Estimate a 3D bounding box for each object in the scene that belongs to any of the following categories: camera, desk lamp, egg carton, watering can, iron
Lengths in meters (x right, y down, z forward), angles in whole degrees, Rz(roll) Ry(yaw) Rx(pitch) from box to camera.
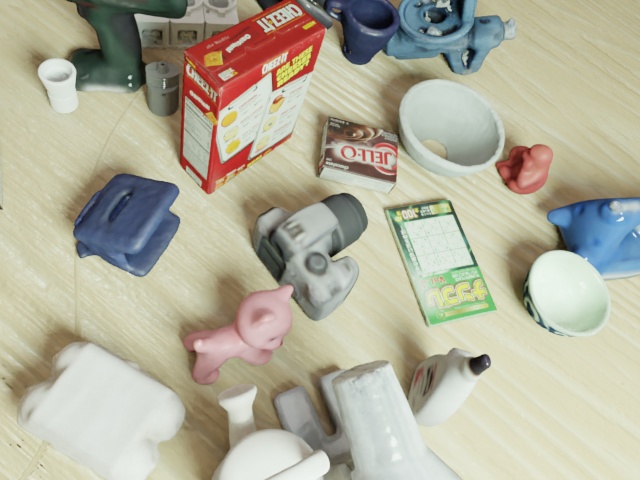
[{"bbox_3d":[0.007,0.003,0.717,0.137,0.100,0.143,-33,75,-27],"label":"camera"},{"bbox_3d":[0.045,0.211,0.554,0.118,0.213,0.203,-18,69,-22],"label":"desk lamp"},{"bbox_3d":[-0.219,0.174,0.585,0.150,0.069,0.107,30,60,1],"label":"egg carton"},{"bbox_3d":[-0.052,0.223,0.532,0.172,0.194,0.101,44,61,10],"label":"watering can"},{"bbox_3d":[0.475,-0.024,0.835,0.259,0.141,0.118,-4,64,-17],"label":"iron"}]

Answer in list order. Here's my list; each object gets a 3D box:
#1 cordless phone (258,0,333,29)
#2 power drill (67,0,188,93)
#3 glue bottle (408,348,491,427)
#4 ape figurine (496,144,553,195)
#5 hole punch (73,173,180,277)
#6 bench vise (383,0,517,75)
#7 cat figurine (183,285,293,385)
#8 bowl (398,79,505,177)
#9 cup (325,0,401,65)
[{"bbox_3d":[-0.029,-0.421,0.880,0.094,0.185,0.147,-31,74,-26],"label":"cordless phone"},{"bbox_3d":[-0.286,-0.284,0.725,0.230,0.208,0.075,-3,64,-16],"label":"power drill"},{"bbox_3d":[0.145,0.155,0.634,0.037,0.173,0.078,18,60,-5],"label":"glue bottle"},{"bbox_3d":[0.318,-0.113,0.868,0.076,0.092,0.078,29,60,1],"label":"ape figurine"},{"bbox_3d":[-0.228,-0.025,0.673,0.101,0.091,0.109,25,60,-1],"label":"hole punch"},{"bbox_3d":[0.219,-0.372,0.902,0.208,0.219,0.121,-13,67,-21],"label":"bench vise"},{"bbox_3d":[-0.084,0.099,0.632,0.128,0.117,0.067,-18,69,-23],"label":"cat figurine"},{"bbox_3d":[0.187,-0.156,0.864,0.167,0.074,0.167,6,62,-12],"label":"bowl"},{"bbox_3d":[0.058,-0.330,0.908,0.118,0.095,0.092,16,60,-7],"label":"cup"}]
